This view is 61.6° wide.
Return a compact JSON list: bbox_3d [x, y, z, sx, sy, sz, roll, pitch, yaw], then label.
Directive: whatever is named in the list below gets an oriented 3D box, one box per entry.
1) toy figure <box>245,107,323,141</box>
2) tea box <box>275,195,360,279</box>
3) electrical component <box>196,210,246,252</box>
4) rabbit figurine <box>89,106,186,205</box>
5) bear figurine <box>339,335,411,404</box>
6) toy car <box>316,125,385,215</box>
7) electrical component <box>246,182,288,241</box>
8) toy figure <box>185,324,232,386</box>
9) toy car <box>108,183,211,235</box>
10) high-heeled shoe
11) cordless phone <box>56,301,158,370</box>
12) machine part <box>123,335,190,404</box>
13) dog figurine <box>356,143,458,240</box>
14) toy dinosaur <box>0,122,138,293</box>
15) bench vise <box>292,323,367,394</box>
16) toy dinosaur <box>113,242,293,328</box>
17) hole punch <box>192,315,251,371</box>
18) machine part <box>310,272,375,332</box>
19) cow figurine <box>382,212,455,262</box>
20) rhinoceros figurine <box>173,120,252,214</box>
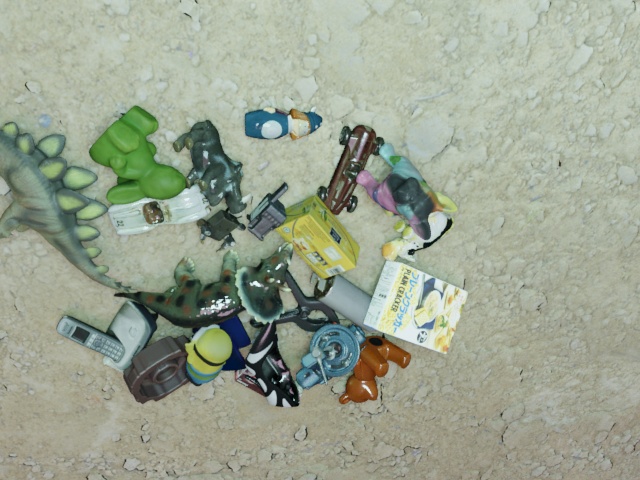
[{"bbox_3d":[-0.068,-0.222,1.039,0.154,0.058,0.064,-3,157,-10],"label":"toy figure"},{"bbox_3d":[-0.002,-0.003,1.141,0.098,0.068,0.169,-21,123,32],"label":"tea box"},{"bbox_3d":[-0.207,-0.018,1.110,0.078,0.045,0.102,-31,150,12],"label":"electrical component"},{"bbox_3d":[-0.337,-0.130,0.996,0.159,0.121,0.170,-37,111,22],"label":"rabbit figurine"},{"bbox_3d":[0.128,0.342,1.335,0.120,0.132,0.195,-5,116,-39],"label":"bear figurine"},{"bbox_3d":[0.060,-0.139,1.109,0.089,0.053,0.202,15,113,-21],"label":"toy car"},{"bbox_3d":[-0.098,-0.063,1.108,0.119,0.075,0.047,-43,116,10],"label":"electrical component"},{"bbox_3d":[-0.239,0.251,1.152,0.089,0.082,0.180,28,130,6],"label":"toy figure"},{"bbox_3d":[-0.319,-0.063,1.076,0.202,0.056,0.073,-13,119,-3],"label":"toy car"},{"bbox_3d":[-0.087,0.279,1.176,0.145,0.086,0.248,25,132,5],"label":"high-heeled shoe"},{"bbox_3d":[-0.462,0.186,1.171,0.184,0.089,0.146,29,109,-18],"label":"cordless phone"},{"bbox_3d":[-0.354,0.289,1.209,0.179,0.056,0.179,-32,150,-21],"label":"machine part"},{"bbox_3d":[0.178,-0.077,1.043,0.108,0.219,0.191,-44,137,5],"label":"dog figurine"},{"bbox_3d":[-0.513,-0.069,0.996,0.199,0.105,0.470,-19,118,8],"label":"toy dinosaur"},{"bbox_3d":[0.001,0.273,1.233,0.224,0.129,0.240,-30,163,6],"label":"bench vise"},{"bbox_3d":[-0.234,0.121,1.113,0.405,0.192,0.131,-18,117,-2],"label":"toy dinosaur"},{"bbox_3d":[-0.229,0.246,1.242,0.116,0.092,0.142,-20,123,5],"label":"hole punch"},{"bbox_3d":[0.071,0.142,1.245,0.243,0.079,0.079,35,107,-24],"label":"machine part"},{"bbox_3d":[0.218,-0.008,1.200,0.098,0.068,0.167,34,108,-30],"label":"cow figurine"},{"bbox_3d":[-0.204,-0.135,1.041,0.112,0.073,0.190,-35,111,-34],"label":"rhinoceros figurine"}]
